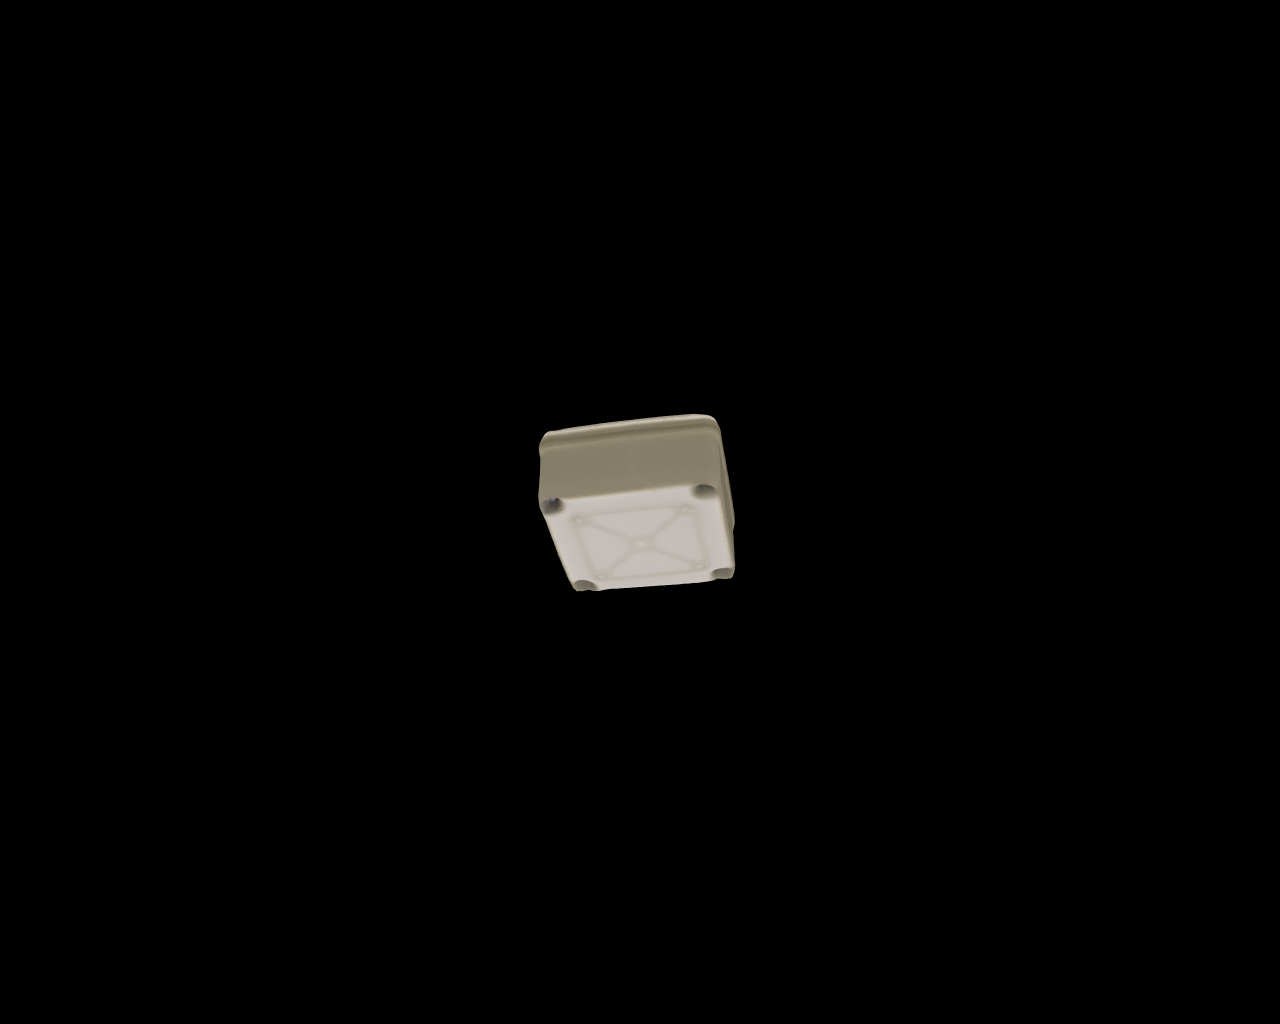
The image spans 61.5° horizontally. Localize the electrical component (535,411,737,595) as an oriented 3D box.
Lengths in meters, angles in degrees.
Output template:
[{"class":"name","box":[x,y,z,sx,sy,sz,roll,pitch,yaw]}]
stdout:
[{"class":"electrical component","box":[0.001,-0.003,0.650,0.109,0.056,0.108,-6,-36,8]}]
